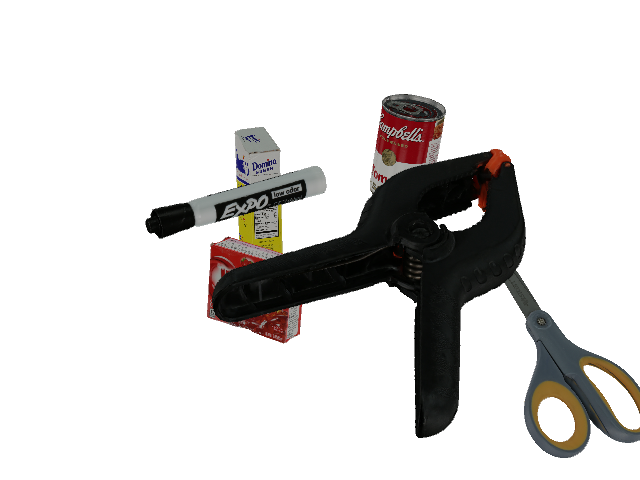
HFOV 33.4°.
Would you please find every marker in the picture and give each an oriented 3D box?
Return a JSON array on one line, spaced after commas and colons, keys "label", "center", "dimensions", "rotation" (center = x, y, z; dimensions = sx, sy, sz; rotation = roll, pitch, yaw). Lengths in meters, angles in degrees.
[{"label": "marker", "center": [-0.053, -0.024, 0.673], "dimensions": [0.120, 0.020, 0.020], "rotation": [-17, 7, -25]}]

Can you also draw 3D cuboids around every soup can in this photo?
[{"label": "soup can", "center": [0.092, -0.097, 1.142], "dimensions": [0.068, 0.102, 0.068], "rotation": [6, 29, -4]}]

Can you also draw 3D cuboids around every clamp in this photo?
[{"label": "clamp", "center": [0.049, 0.016, 0.490], "dimensions": [0.171, 0.039, 0.120], "rotation": [-35, 62, -30]}]

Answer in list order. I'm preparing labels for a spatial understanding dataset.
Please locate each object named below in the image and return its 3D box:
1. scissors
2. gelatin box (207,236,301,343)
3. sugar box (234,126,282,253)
[{"label": "scissors", "center": [0.152, 0.077, 0.780], "dimensions": [0.096, 0.202, 0.016], "rotation": [-33, -27, -22]}, {"label": "gelatin box", "center": [-0.059, 0.044, 0.958], "dimensions": [0.089, 0.073, 0.030], "rotation": [16, 22, 28]}, {"label": "sugar box", "center": [-0.077, -0.043, 1.328], "dimensions": [0.048, 0.176, 0.093], "rotation": [-9, 25, -13]}]
